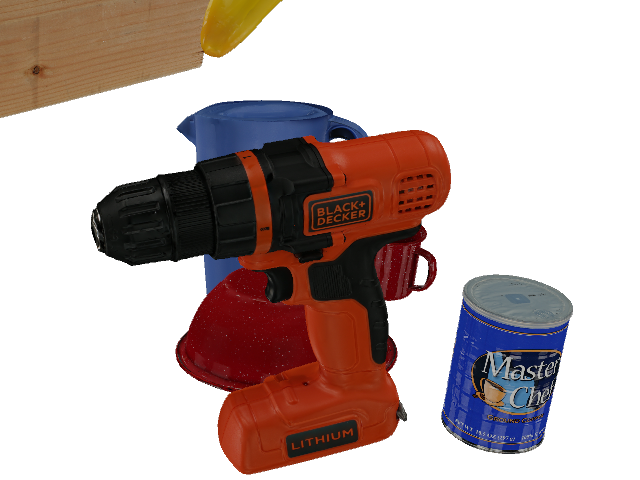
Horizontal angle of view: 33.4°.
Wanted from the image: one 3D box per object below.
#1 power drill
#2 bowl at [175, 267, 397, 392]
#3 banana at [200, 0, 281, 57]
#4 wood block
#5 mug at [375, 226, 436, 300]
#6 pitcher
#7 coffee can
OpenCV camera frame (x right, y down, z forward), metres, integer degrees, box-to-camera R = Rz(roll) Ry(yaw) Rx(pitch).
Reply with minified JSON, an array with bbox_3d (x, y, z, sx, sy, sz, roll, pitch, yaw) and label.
[{"bbox_3d":[-0.022,0.036,0.569,0.184,0.188,0.057,-10,35,-15],"label":"power drill"},{"bbox_3d":[-0.024,0.055,0.768,0.162,0.055,0.162,1,17,-1],"label":"bowl"},{"bbox_3d":[-0.005,-0.174,0.696,0.197,0.069,0.037,-23,-9,-33],"label":"banana"},{"bbox_3d":[-0.197,-0.173,0.840,0.205,0.091,0.090,-21,53,-35],"label":"wood block"},{"bbox_3d":[0.089,0.025,1.308,0.117,0.081,0.093,19,27,26],"label":"mug"},{"bbox_3d":[-0.045,-0.012,1.032,0.144,0.243,0.149,-11,19,-35],"label":"pitcher"},{"bbox_3d":[0.177,0.117,1.022,0.103,0.140,0.103,6,22,-3],"label":"coffee can"}]
